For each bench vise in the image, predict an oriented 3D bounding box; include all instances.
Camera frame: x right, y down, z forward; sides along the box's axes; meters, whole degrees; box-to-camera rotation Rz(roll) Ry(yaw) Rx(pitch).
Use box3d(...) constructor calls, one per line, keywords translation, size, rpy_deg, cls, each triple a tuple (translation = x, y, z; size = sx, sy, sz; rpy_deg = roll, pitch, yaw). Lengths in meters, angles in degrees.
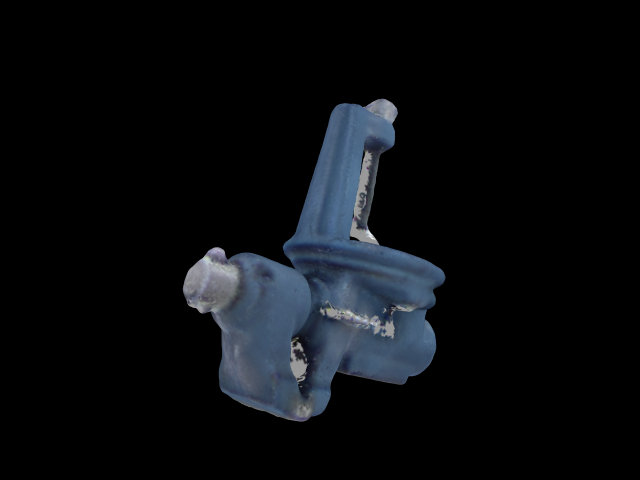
box3d(translation=(0.014, 0.001, 0.394), size=(0.121, 0.220, 0.208), rpy_deg=(0, 0, 29), cls="bench vise")
